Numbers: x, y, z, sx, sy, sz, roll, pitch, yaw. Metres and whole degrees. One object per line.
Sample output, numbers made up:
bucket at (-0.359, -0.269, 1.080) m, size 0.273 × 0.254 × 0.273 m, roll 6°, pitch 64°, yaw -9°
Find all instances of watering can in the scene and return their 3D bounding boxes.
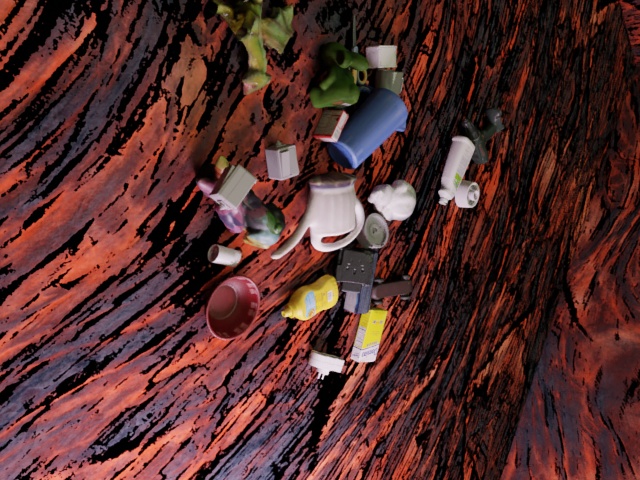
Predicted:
watering can at (0.004, -0.071, 1.414) m, size 0.350 × 0.104 × 0.222 m, roll -14°, pitch 108°, yaw -43°

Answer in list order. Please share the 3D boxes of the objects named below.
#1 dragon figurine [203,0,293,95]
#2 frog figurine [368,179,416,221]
dragon figurine at (-0.139, -0.545, 1.194) m, size 0.243 × 0.122 × 0.409 m, roll 4°, pitch 98°, yaw -64°
frog figurine at (0.230, -0.131, 1.625) m, size 0.137 × 0.124 × 0.158 m, roll -56°, pitch 148°, yaw 6°
